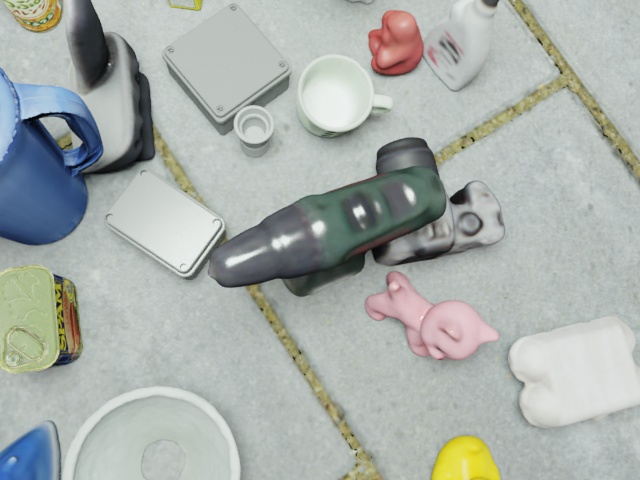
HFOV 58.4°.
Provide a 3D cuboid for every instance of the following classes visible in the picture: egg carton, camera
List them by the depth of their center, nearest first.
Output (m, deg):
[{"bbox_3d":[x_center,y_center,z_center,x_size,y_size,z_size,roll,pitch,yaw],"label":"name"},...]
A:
[{"bbox_3d":[0.289,0.149,0.646,0.150,0.069,0.107,-13,81,-9],"label":"egg carton"},{"bbox_3d":[0.124,-0.049,0.648,0.143,0.100,0.137,-11,81,-8],"label":"camera"}]

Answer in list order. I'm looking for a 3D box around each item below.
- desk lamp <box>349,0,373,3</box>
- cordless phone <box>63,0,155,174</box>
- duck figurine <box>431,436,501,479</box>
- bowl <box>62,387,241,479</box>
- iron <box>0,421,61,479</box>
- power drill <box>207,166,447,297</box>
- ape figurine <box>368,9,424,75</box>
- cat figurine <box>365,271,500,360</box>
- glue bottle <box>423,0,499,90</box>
[{"bbox_3d":[0.043,-0.368,0.641,0.118,0.213,0.203,37,78,2],"label":"desk lamp"},{"bbox_3d":[-0.232,-0.158,0.585,0.094,0.185,0.147,-11,81,-8],"label":"cordless phone"},{"bbox_3d":[0.163,0.263,0.602,0.077,0.086,0.104,4,79,-5],"label":"duck figurine"},{"bbox_3d":[-0.162,0.230,0.577,0.167,0.074,0.167,1,79,-6],"label":"bowl"},{"bbox_3d":[-0.325,0.295,0.512,0.118,0.141,0.258,21,78,-2],"label":"iron"},{"bbox_3d":[0.005,0.002,0.570,0.230,0.208,0.075,-24,83,-10],"label":"power drill"},{"bbox_3d":[0.092,-0.242,0.685,0.076,0.092,0.078,33,78,1],"label":"ape figurine"},{"bbox_3d":[0.120,0.084,0.614,0.128,0.117,0.067,37,78,2],"label":"cat figurine"},{"bbox_3d":[0.168,-0.238,0.651,0.037,0.173,0.078,-41,86,-11],"label":"glue bottle"}]
